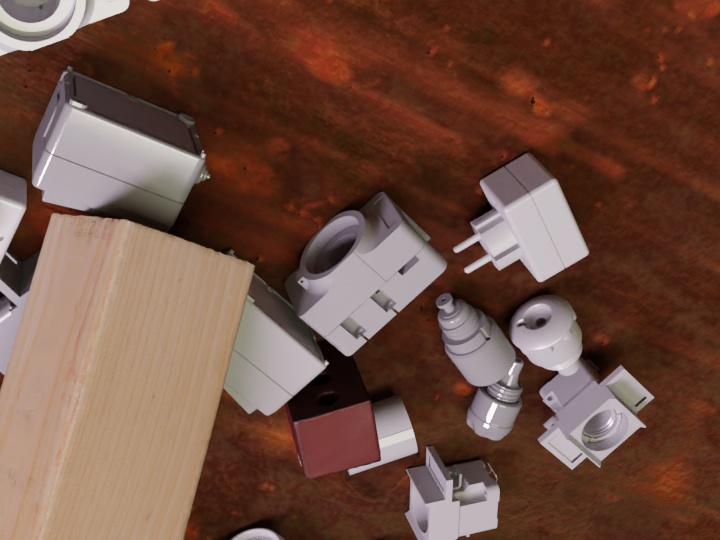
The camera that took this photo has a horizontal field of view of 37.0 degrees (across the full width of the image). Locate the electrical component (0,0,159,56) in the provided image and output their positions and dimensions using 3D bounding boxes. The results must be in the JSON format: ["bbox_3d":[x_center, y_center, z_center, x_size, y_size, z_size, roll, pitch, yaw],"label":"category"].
[{"bbox_3d":[-0.132,-0.186,0.541,0.186,0.060,0.105,-21,122,-4],"label":"electrical component"}]

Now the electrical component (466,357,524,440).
[{"bbox_3d":[0.102,0.091,0.781,0.035,0.035,0.061,12,112,-22],"label":"electrical component"}]

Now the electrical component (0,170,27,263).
[{"bbox_3d":[-0.224,-0.027,0.592,0.066,0.076,0.047,22,110,-26],"label":"electrical component"}]

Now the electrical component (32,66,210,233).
[{"bbox_3d":[-0.133,-0.062,0.609,0.096,0.061,0.061,21,111,-26],"label":"electrical component"}]

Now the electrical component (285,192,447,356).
[{"bbox_3d":[0.000,0.000,0.690,0.089,0.050,0.056,-43,121,9],"label":"electrical component"}]

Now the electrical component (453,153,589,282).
[{"bbox_3d":[0.098,-0.025,0.707,0.077,0.047,0.065,-30,122,2],"label":"electrical component"}]

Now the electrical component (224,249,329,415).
[{"bbox_3d":[-0.077,0.039,0.682,0.061,0.061,0.096,-42,121,8],"label":"electrical component"}]

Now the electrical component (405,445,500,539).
[{"bbox_3d":[0.071,0.175,0.815,0.064,0.042,0.081,-10,121,-16],"label":"electrical component"}]

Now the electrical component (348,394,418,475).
[{"bbox_3d":[-0.005,0.121,0.761,0.081,0.043,0.043,-18,122,-6],"label":"electrical component"}]

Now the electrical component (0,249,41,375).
[{"bbox_3d":[-0.202,0.029,0.652,0.064,0.042,0.081,-34,122,8],"label":"electrical component"}]

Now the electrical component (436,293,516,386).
[{"bbox_3d":[0.076,0.046,0.745,0.040,0.040,0.078,-35,122,4],"label":"electrical component"}]

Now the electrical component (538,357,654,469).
[{"bbox_3d":[0.168,0.101,0.789,0.081,0.063,0.042,-43,122,10],"label":"electrical component"}]

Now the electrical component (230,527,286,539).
[{"bbox_3d":[-0.072,0.228,0.793,0.078,0.058,0.057,-23,125,-3],"label":"electrical component"}]

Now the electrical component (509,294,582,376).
[{"bbox_3d":[0.138,0.051,0.765,0.048,0.048,0.062,-35,129,4],"label":"electrical component"}]
